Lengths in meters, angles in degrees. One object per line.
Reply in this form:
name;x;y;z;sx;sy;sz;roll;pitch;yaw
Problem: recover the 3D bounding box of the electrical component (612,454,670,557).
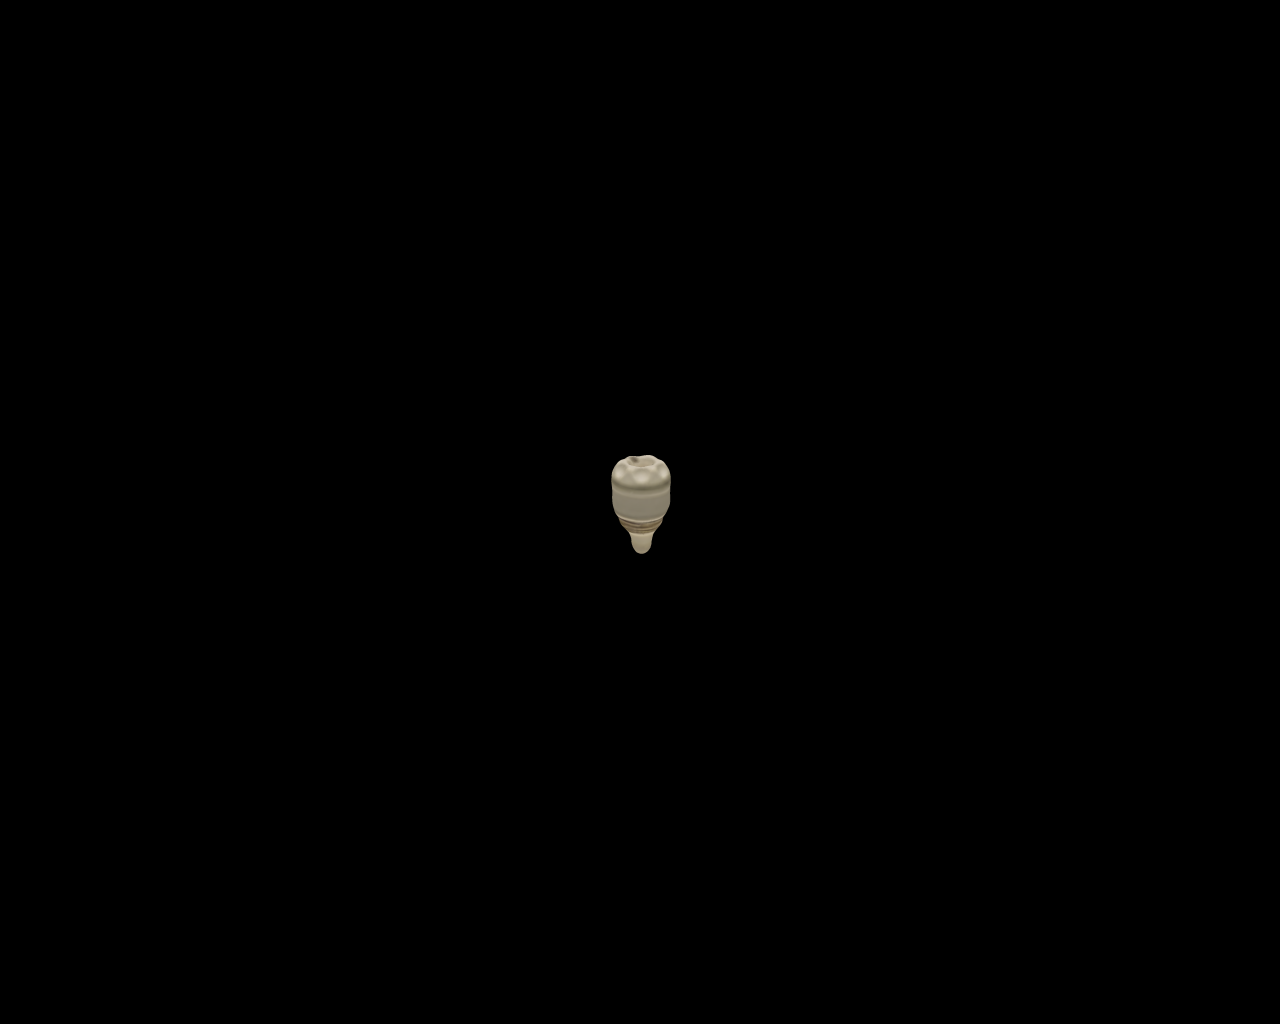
electrical component;0.001;-0.003;0.650;0.035;0.061;0.035;0;24;0
